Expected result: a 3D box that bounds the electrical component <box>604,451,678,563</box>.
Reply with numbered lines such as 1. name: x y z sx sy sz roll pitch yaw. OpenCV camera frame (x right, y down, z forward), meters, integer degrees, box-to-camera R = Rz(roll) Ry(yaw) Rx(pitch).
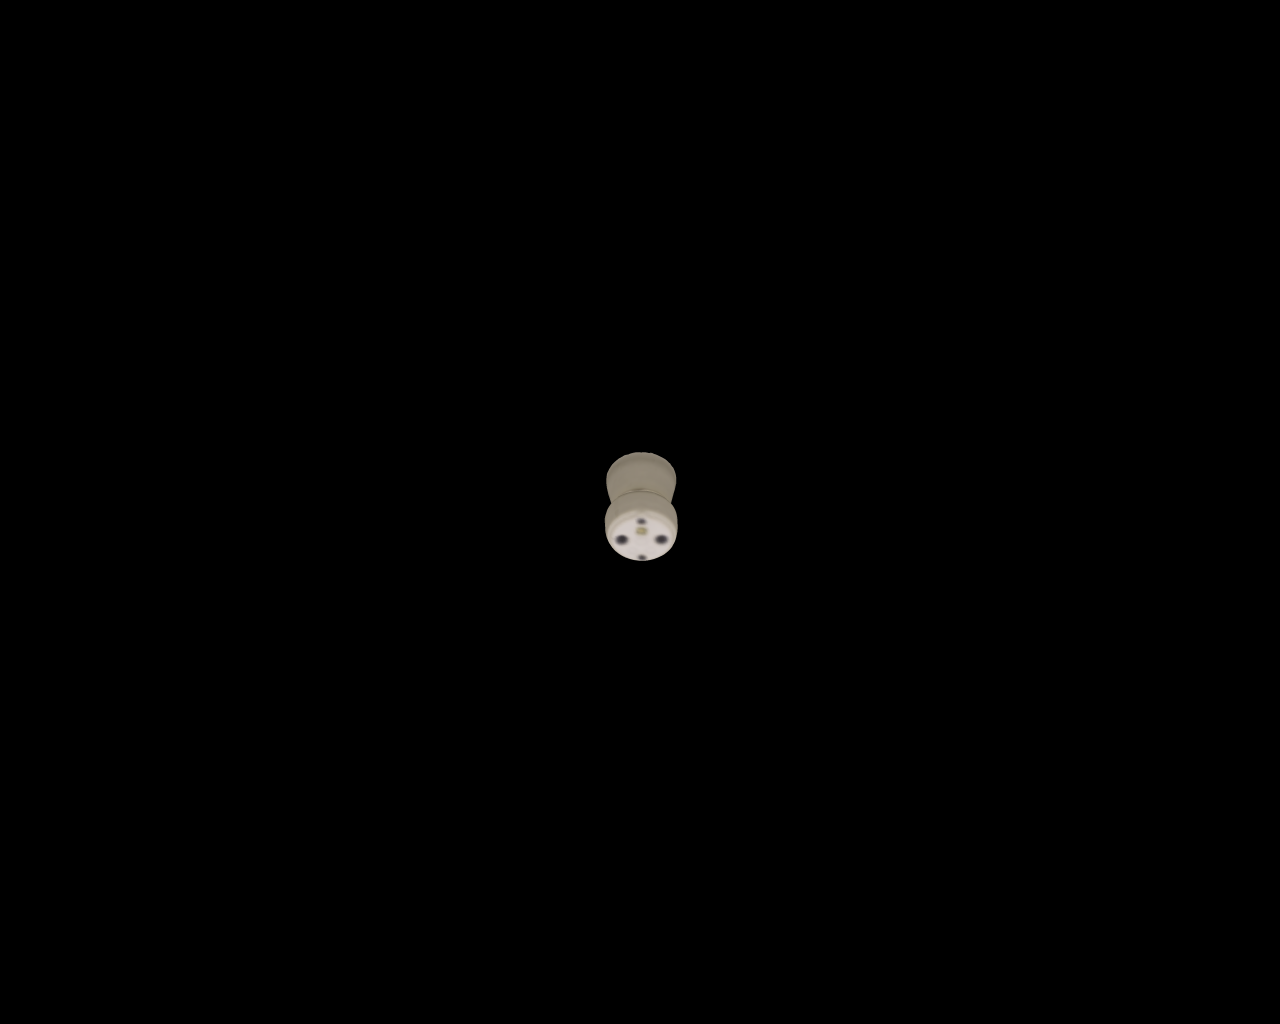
1. electrical component: 0.001 -0.003 0.650 0.045 0.044 0.055 0 44 0
